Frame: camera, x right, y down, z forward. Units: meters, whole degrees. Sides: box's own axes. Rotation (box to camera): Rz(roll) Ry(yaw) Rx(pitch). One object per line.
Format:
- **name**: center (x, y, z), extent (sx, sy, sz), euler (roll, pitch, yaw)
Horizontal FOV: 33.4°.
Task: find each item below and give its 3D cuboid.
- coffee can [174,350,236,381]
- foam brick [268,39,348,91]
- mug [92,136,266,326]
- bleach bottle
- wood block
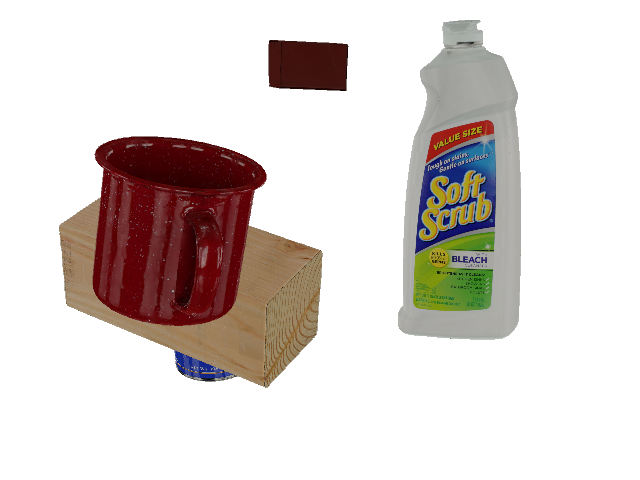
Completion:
- **coffee can**: center (-0.131, 0.083, 1.281), extent (0.103, 0.140, 0.103), euler (-3, 25, 1)
- **foam brick**: center (-0.014, -0.191, 1.164), extent (0.078, 0.051, 0.053), euler (0, 12, -16)
- **mug**: center (-0.077, -0.001, 0.579), extent (0.093, 0.081, 0.117), euler (0, 22, -26)
- **bleach bottle**: center (0.109, -0.049, 0.860), extent (0.103, 0.251, 0.068), euler (2, 15, 21)
- **wood block**: center (-0.111, 0.034, 0.910), extent (0.206, 0.090, 0.090), euler (19, 36, 23)
